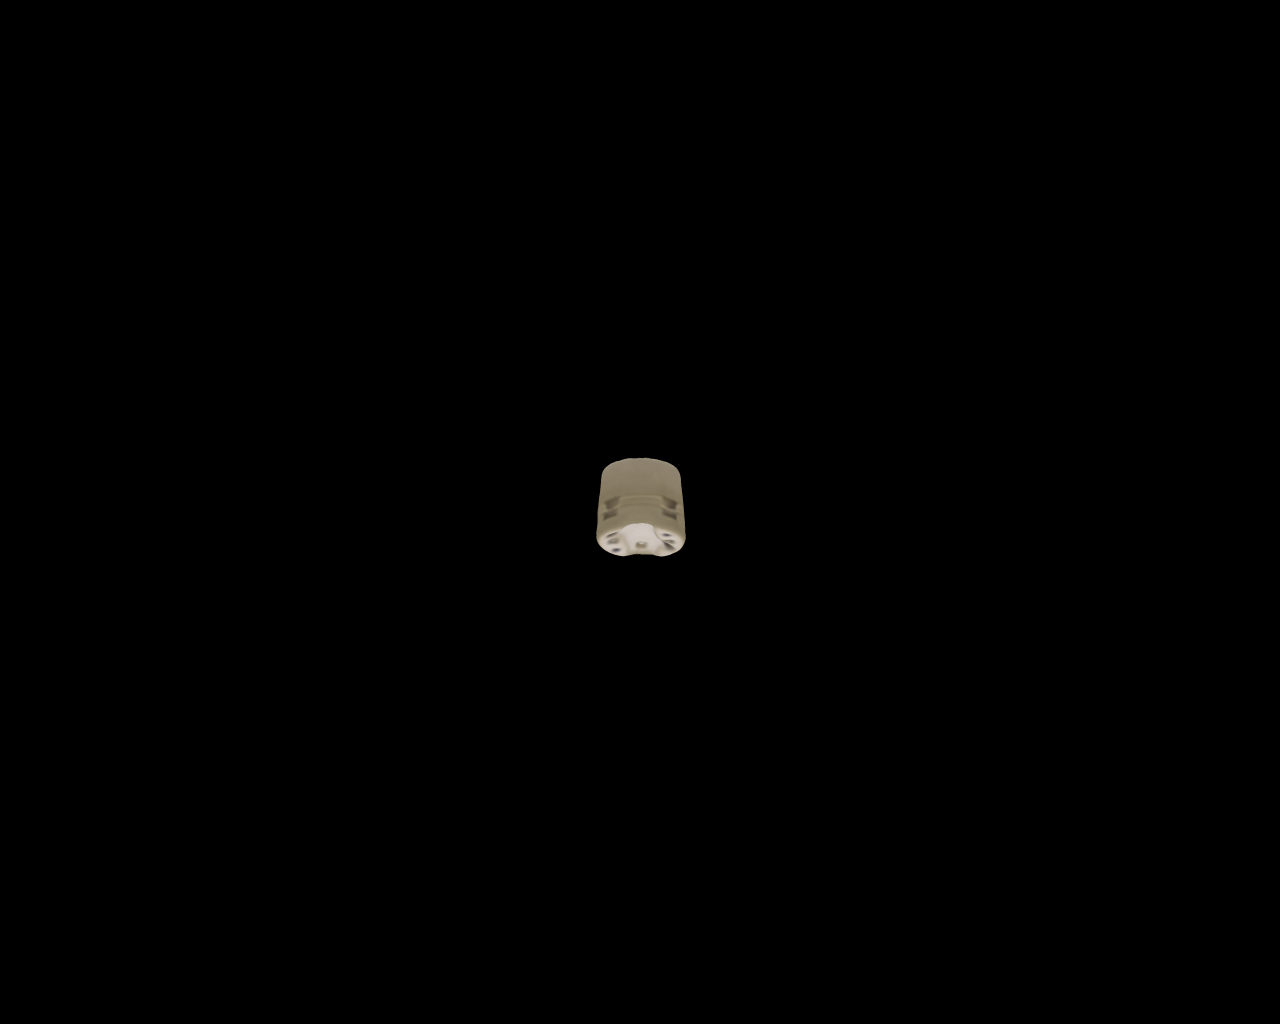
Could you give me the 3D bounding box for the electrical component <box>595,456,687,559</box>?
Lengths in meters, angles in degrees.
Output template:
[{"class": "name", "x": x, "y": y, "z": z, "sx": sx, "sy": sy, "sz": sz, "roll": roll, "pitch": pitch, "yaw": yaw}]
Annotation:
[{"class": "electrical component", "x": 0.001, "y": -0.003, "z": 0.650, "sx": 0.055, "sy": 0.047, "sz": 0.055, "roll": 0, "pitch": -22, "yaw": 0}]
